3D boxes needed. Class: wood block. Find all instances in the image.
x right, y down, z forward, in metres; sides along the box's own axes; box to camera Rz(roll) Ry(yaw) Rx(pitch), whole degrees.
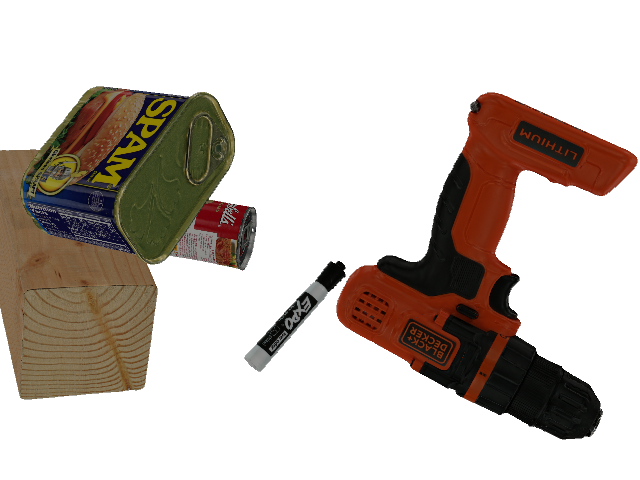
[{"bbox_3d":[-0.193,0.017,0.801,0.090,0.091,0.206,-2,31,-24],"label":"wood block"}]

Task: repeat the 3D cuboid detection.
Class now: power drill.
[{"bbox_3d":[0.123,0.015,0.676,0.184,0.188,0.057,27,11,9],"label":"power drill"}]

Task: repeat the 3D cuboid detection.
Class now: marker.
[{"bbox_3d":[-0.020,0.064,0.932,0.020,0.121,0.020,38,-17,14],"label":"marker"}]

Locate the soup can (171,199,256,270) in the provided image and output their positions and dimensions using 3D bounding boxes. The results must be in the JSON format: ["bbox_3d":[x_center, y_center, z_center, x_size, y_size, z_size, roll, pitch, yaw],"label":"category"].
[{"bbox_3d":[-0.125,-0.010,1.131,0.102,0.068,0.068,10,2,9],"label":"soup can"}]

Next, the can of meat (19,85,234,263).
[{"bbox_3d":[-0.113,-0.042,0.619,0.084,0.102,0.057,11,-35,32],"label":"can of meat"}]
